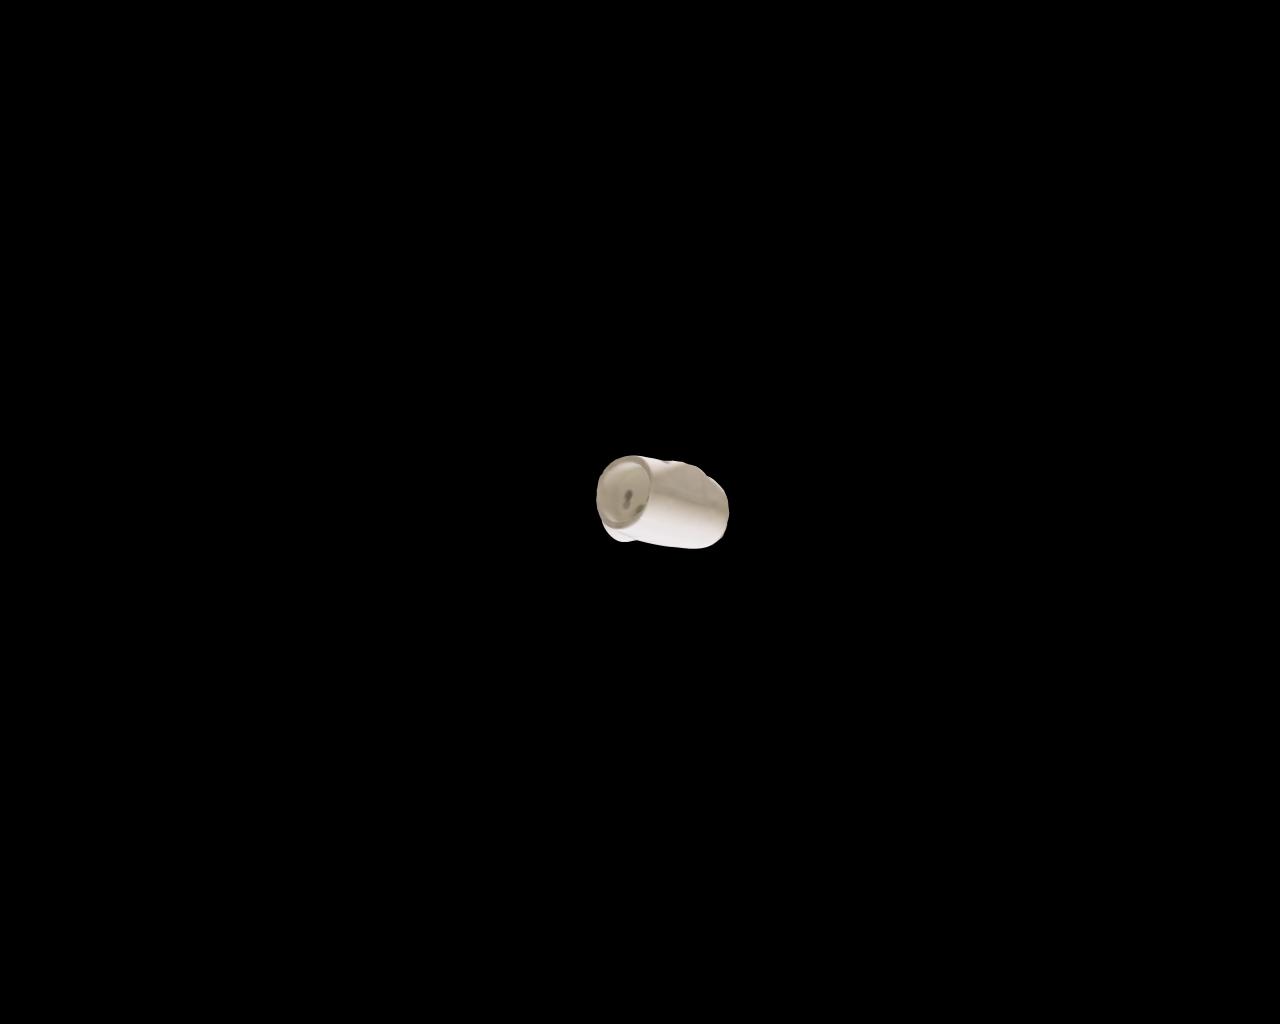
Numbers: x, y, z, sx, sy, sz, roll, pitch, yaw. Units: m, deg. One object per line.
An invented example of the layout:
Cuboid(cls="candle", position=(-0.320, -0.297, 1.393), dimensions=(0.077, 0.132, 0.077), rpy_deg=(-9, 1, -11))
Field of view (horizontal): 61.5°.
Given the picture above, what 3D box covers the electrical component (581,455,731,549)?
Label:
Cuboid(cls="electrical component", position=(0.001, -0.003, 0.650), dimensions=(0.079, 0.044, 0.077), rpy_deg=(-11, -17, 38))
